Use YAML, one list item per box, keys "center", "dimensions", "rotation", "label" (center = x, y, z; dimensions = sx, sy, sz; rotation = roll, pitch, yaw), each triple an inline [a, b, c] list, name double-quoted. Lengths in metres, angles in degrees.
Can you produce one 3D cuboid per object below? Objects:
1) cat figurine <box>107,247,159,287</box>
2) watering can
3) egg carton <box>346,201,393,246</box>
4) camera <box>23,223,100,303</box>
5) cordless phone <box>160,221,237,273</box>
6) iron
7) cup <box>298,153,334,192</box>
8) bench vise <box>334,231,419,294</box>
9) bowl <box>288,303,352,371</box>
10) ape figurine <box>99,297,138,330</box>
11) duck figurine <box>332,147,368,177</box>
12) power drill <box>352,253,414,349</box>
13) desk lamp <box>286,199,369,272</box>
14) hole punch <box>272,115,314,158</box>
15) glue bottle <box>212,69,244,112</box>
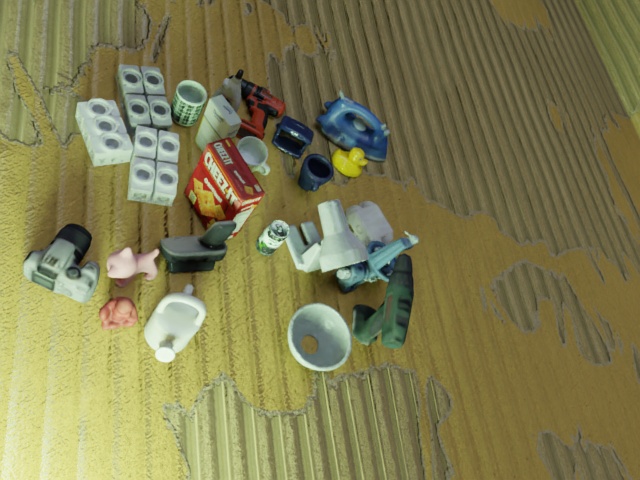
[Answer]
- center: [-0.406, 0.049, 1.235]
  dimensions: [0.128, 0.117, 0.067]
  rotation: [-19, 74, -36]
  label: "cat figurine"
- center: [-0.293, 0.167, 1.181]
  dimensions: [0.101, 0.193, 0.173]
  rotation: [4, 61, -27]
  label: "watering can"
- center: [0.138, -0.038, 1.619]
  dimensions: [0.107, 0.069, 0.150]
  rotation: [-22, 75, -36]
  label: "egg carton"
- center: [-0.517, 0.037, 1.191]
  dimensions: [0.143, 0.100, 0.137]
  rotation: [28, 53, -13]
  label: "camera"
- center: [-0.273, -0.002, 1.296]
  dimensions: [0.148, 0.184, 0.094]
  rotation: [-7, 67, -32]
  label: "cordless phone"
- center: [0.126, -0.347, 1.744]
  dimensions: [0.259, 0.141, 0.119]
  rotation: [30, 53, -11]
  label: "iron"
- center: [-0.021, -0.168, 1.589]
  dimensions: [0.092, 0.094, 0.118]
  rotation: [17, 56, -19]
  label: "cup"
- center: [0.152, 0.064, 1.472]
  dimensions: [0.208, 0.219, 0.121]
  rotation: [-35, 83, -38]
  label: "bench vise"
- center: [-0.011, 0.241, 1.373]
  dimensions: [0.168, 0.074, 0.167]
  rotation: [14, 57, -22]
  label: "bowl"
- center: [-0.413, 0.147, 1.191]
  dimensions: [0.078, 0.092, 0.076]
  rotation: [31, 52, -10]
  label: "ape figurine"
- center: [0.094, -0.244, 1.702]
  dimensions: [0.105, 0.086, 0.077]
  rotation: [33, 52, -9]
  label: "duck figurine"
- center: [0.161, 0.170, 1.424]
  dimensions: [0.076, 0.208, 0.229]
  rotation: [17, 56, -20]
  label: "power drill"
- center: [0.013, 0.005, 1.433]
  dimensions: [0.118, 0.213, 0.203]
  rotation: [-13, 70, -34]
  label: "desk lamp"
- center: [-0.073, -0.309, 1.643]
  dimensions: [0.109, 0.091, 0.101]
  rotation: [28, 53, -12]
  label: "hole punch"
- center: [-0.241, -0.403, 1.551]
  dimensions: [0.078, 0.173, 0.037]
  rotation: [24, 54, -15]
  label: "glue bottle"
